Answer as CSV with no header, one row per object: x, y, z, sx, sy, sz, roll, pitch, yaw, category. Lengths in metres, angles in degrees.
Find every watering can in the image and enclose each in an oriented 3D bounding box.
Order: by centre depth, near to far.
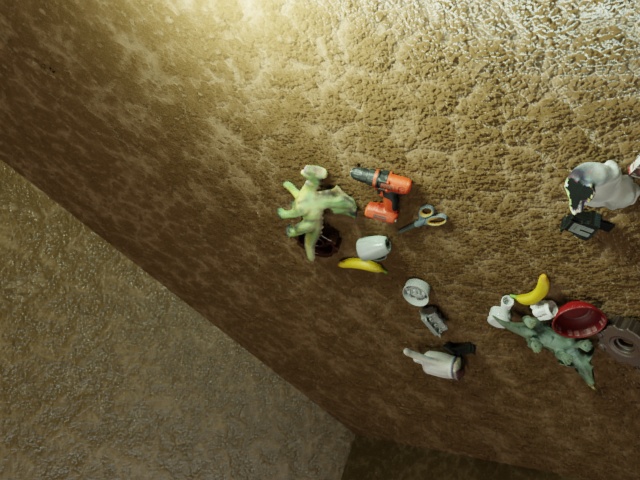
0.507,0.537,2.250,0.224,0.105,0.343,5,162,32,watering can

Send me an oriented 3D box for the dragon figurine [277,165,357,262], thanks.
0.005,-0.085,1.696,0.242,0.125,0.401,-5,132,24,dragon figurine

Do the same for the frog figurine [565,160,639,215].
0.669,-0.129,1.208,0.160,0.125,0.134,-13,136,-7,frog figurine
